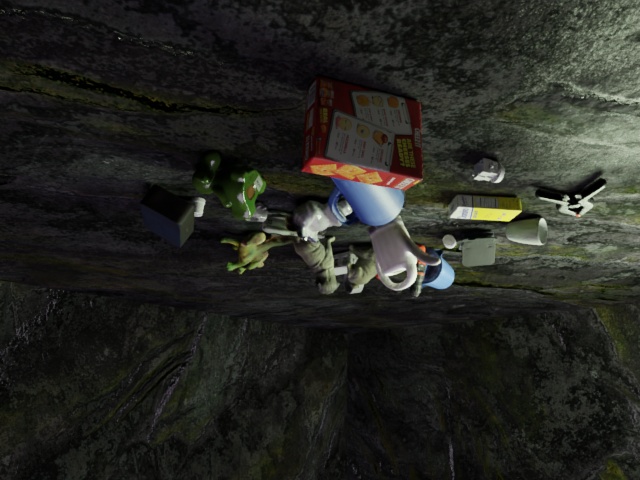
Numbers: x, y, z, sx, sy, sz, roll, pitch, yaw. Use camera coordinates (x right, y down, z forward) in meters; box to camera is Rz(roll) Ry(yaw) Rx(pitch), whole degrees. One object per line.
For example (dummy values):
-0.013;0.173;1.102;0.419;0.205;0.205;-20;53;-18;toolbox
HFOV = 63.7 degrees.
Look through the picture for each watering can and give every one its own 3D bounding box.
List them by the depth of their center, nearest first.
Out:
0.238;0.025;1.525;0.104;0.227;0.342;-12;166;-22;watering can

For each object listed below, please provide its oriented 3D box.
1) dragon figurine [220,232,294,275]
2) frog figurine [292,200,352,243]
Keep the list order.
-0.194;0.036;1.804;0.242;0.123;0.407;-13;168;15;dragon figurine
0.004;-0.074;1.469;0.158;0.125;0.135;-42;138;11;frog figurine
